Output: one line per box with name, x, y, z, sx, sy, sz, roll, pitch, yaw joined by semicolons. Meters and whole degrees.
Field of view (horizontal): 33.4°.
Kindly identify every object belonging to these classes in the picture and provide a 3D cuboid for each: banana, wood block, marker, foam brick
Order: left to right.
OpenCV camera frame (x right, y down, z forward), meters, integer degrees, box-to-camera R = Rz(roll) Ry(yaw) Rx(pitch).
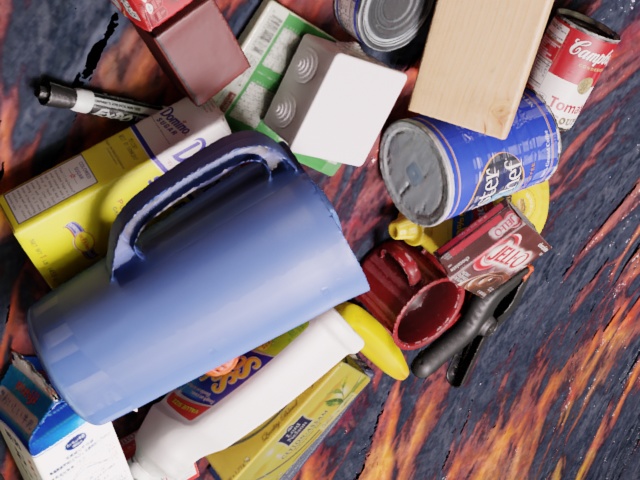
marker;-0.157;-0.099;0.791;0.120;0.020;0.020;7;120;-46
foam brick;-0.096;-0.147;0.774;0.051;0.053;0.078;-39;144;-7
banana;0.042;0.102;1.123;0.037;0.069;0.197;-26;155;16
wood block;0.148;-0.203;0.890;0.090;0.091;0.206;-60;166;-53

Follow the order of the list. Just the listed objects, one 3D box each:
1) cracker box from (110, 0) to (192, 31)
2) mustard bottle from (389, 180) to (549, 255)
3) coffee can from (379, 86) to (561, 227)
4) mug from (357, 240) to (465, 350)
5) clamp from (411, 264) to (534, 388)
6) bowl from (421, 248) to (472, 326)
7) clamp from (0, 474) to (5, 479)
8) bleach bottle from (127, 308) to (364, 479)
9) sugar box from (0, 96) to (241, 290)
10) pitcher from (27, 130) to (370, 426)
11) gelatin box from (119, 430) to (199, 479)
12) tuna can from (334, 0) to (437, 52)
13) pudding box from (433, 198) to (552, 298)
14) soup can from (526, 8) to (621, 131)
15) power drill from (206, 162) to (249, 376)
cracker box;-0.071;-0.259;0.675;0.213;0.072;0.164;-38;143;-9
mustard bottle;0.150;-0.030;1.101;0.191;0.058;0.096;-15;115;-31
coffee can;0.142;-0.082;1.011;0.140;0.103;0.103;-21;137;-28
mug;0.086;0.046;1.096;0.093;0.082;0.117;-36;143;-12
clamp;0.174;0.094;1.167;0.171;0.039;0.120;-47;156;1
bowl;0.169;0.046;1.196;0.161;0.055;0.162;-25;139;-24
clamp;-0.301;0.251;0.970;0.164;0.036;0.210;-42;141;-16
bleach bottle;-0.082;0.145;1.000;0.251;0.103;0.068;-43;132;-1
sugar box;-0.146;-0.037;0.817;0.176;0.048;0.093;-28;151;-9
pitcher;-0.098;0.031;0.808;0.243;0.149;0.145;-30;179;-3
gelatin box;-0.166;0.222;1.073;0.073;0.030;0.089;-28;137;-20
tuna can;0.055;-0.200;0.878;0.086;0.034;0.086;-24;137;-25
pudding box;0.171;0.010;1.052;0.090;0.039;0.113;-37;157;14
soup can;0.240;-0.168;1.051;0.068;0.069;0.102;-1;126;-42
power drill;-0.093;0.016;0.913;0.188;0.057;0.184;-46;132;6
